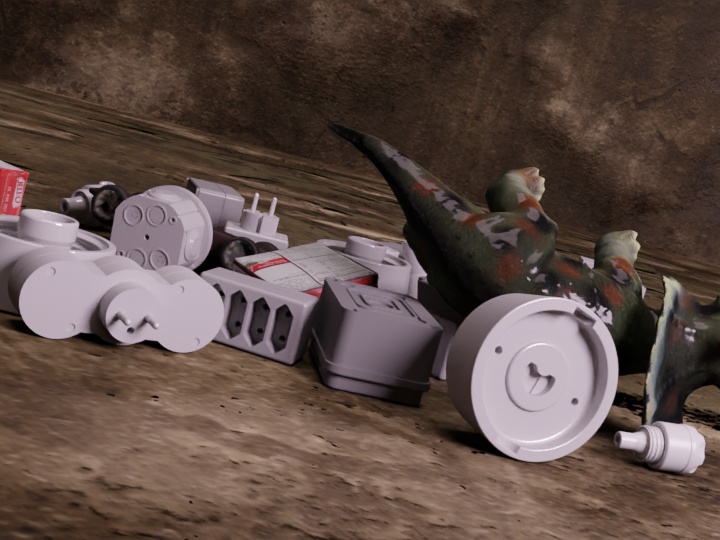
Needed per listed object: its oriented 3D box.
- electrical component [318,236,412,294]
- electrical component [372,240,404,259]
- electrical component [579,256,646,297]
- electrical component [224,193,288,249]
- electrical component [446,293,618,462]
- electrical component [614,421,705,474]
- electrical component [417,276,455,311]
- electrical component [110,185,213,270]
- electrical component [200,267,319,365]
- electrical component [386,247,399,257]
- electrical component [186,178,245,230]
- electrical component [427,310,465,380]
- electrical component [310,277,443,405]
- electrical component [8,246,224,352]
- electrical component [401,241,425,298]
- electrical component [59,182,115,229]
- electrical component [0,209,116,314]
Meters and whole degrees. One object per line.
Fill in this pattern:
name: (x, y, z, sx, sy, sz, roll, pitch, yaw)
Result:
electrical component: (0.000, 0.000, 1.079, 0.108, 0.060, 0.108, 15, 9, -2)
electrical component: (0.044, -0.003, 1.238, 0.064, 0.042, 0.081, 26, 14, 35)
electrical component: (0.247, 0.042, 1.132, 0.062, 0.089, 0.150, 16, 9, 4)
electrical component: (-0.105, -0.039, 1.094, 0.066, 0.076, 0.047, 14, 9, -7)
electrical component: (0.109, 0.067, 0.715, 0.108, 0.108, 0.060, 11, 4, -22)
electrical component: (0.207, 0.122, 0.752, 0.061, 0.035, 0.035, 10, 10, -14)
electrical component: (0.100, 0.041, 0.974, 0.062, 0.061, 0.096, -5, 11, -26)
electrical component: (-0.173, -0.032, 0.935, 0.080, 0.080, 0.051, 17, 14, 15)
electrical component: (-0.074, 0.031, 0.808, 0.083, 0.047, 0.076, 17, 9, 10)
electrical component: (0.010, -0.004, 1.160, 0.055, 0.047, 0.055, 15, 9, -2)
electrical component: (-0.164, -0.062, 1.188, 0.061, 0.061, 0.096, 12, 9, -19)
electrical component: (0.098, 0.067, 0.868, 0.083, 0.047, 0.076, 6, 13, -46)
electrical component: (0.008, 0.051, 0.791, 0.078, 0.057, 0.113, 13, 9, -12)
electrical component: (-0.153, 0.024, 0.702, 0.138, 0.052, 0.074, 9, 11, -31)
electrical component: (0.067, 0.002, 1.158, 0.044, 0.065, 0.044, -1, -2, 0)
electrical component: (-0.273, -0.065, 1.085, 0.048, 0.048, 0.062, 21, 18, 35)
electrical component: (-0.226, -0.009, 0.762, 0.108, 0.060, 0.108, 14, 9, -2)
